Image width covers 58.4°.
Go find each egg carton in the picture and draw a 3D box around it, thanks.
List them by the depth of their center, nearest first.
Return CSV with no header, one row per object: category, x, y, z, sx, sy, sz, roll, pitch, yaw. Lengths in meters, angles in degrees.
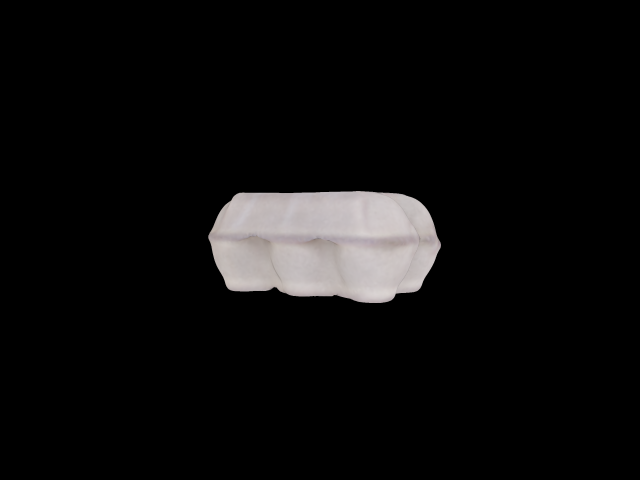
egg carton,0.004,0.001,0.400,0.149,0.069,0.107,2,4,27
